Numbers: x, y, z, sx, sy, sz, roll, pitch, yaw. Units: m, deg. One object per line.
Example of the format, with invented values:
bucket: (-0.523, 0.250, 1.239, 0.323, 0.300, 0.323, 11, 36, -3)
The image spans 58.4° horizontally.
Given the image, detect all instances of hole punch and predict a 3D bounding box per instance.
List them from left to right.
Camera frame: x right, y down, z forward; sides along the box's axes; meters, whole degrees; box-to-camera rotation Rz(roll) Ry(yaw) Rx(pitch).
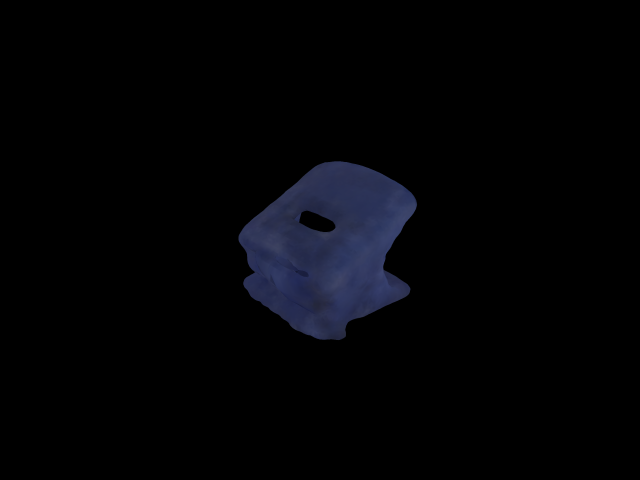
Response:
hole punch: (0.004, 0.001, 0.400, 0.101, 0.091, 0.108, -20, 31, -36)
